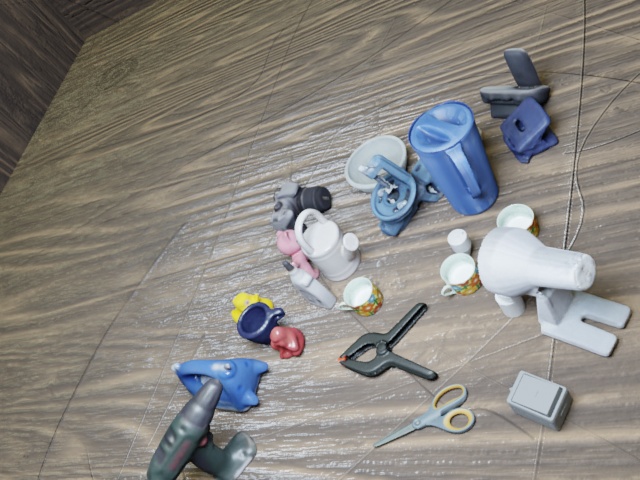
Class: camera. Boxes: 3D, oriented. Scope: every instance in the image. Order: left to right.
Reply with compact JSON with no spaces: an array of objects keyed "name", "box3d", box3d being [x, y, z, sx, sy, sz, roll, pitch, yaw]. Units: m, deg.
[{"name":"camera","box3d":[-0.050,-0.093,1.482,0.136,0.101,0.143,-5,54,32]}]

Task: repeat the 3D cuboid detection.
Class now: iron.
[{"name":"iron","box3d":[-0.250,0.304,1.282,0.257,0.142,0.118,-7,54,31]}]

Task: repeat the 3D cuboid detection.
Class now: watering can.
[{"name":"watering can","box3d":[0.013,0.003,1.295,0.172,0.195,0.101,-14,50,26]}]

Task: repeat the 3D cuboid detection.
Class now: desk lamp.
[{"name":"desk lamp","box3d":[0.389,0.075,0.959,0.202,0.214,0.118,19,69,43]}]

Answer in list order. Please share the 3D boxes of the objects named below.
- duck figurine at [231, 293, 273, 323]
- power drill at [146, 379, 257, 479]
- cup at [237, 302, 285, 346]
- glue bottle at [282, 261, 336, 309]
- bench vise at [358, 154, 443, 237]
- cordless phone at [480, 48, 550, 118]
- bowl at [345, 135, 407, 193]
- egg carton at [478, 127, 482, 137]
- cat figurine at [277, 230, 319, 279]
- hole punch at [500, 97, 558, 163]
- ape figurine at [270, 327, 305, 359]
[{"name":"duck figurine","box3d":[-0.177,0.161,1.383,0.104,0.086,0.077,-22,47,20]},{"name":"power drill","box3d":[-0.223,0.401,1.138,0.230,0.209,0.075,-51,44,-9]},{"name":"cup","box3d":[-0.117,0.196,1.307,0.117,0.095,0.091,-25,46,17]},{"name":"glue bottle","box3d":[-0.033,0.094,1.271,0.077,0.174,0.037,14,66,41]},{"name":"bench vise","box3d":[0.172,-0.138,1.275,0.121,0.220,0.207,16,68,42]},{"name":"cordless phone","box3d":[0.429,-0.367,1.300,0.147,0.186,0.094,9,63,39]},{"name":"bowl","box3d":[0.150,-0.176,1.427,0.167,0.075,0.167,-19,48,23]},{"name":"egg carton","box3d":[0.306,-0.220,1.355,0.149,0.070,0.107,2,59,36]},{"name":"cat figurine","box3d":[-0.063,0.029,1.384,0.067,0.118,0.127,-28,45,15]},{"name":"hole punch","box3d":[0.451,-0.241,1.254,0.101,0.091,0.108,-29,45,13]},{"name":"ape figurine","box3d":[-0.078,0.220,1.263,0.076,0.092,0.077,-51,44,-10]}]
